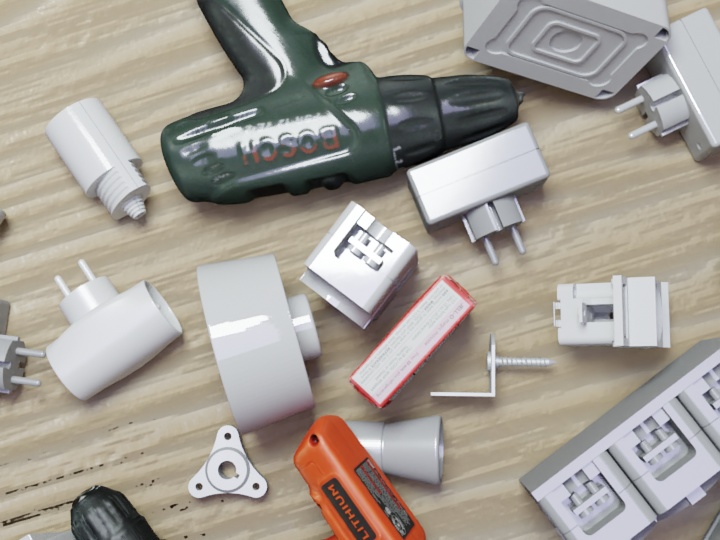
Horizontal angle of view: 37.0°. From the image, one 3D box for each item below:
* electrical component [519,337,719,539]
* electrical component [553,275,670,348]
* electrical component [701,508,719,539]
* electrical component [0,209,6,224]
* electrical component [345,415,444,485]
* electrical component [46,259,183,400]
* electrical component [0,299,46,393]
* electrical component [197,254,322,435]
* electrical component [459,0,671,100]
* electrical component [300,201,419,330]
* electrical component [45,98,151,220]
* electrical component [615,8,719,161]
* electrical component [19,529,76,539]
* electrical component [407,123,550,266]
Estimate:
[{"bbox_3d":[0.177,0.110,0.649,0.150,0.089,0.061,-37,83,-1],"label":"electrical component"},{"bbox_3d":[0.157,0.027,0.671,0.064,0.081,0.042,-2,84,26],"label":"electrical component"},{"bbox_3d":[0.281,0.161,0.654,0.109,0.056,0.108,31,87,6],"label":"electrical component"},{"bbox_3d":[-0.269,-0.033,0.711,0.055,0.055,0.047,36,84,6],"label":"electrical component"},{"bbox_3d":[0.019,0.114,0.684,0.065,0.044,0.044,0,84,9],"label":"electrical component"},{"bbox_3d":[-0.170,0.031,0.702,0.077,0.044,0.079,-35,83,0],"label":"electrical component"},{"bbox_3d":[-0.243,0.060,0.702,0.076,0.047,0.083,7,84,4],"label":"electrical component"},{"bbox_3d":[-0.057,0.042,0.665,0.060,0.108,0.108,-15,83,-4],"label":"electrical component"},{"bbox_3d":[0.126,-0.162,0.667,0.113,0.078,0.057,13,58,-19],"label":"electrical component"},{"bbox_3d":[0.000,0.000,0.672,0.050,0.089,0.055,37,87,7],"label":"electrical component"},{"bbox_3d":[-0.168,-0.069,0.713,0.043,0.043,0.081,-35,83,-1],"label":"electrical component"},{"bbox_3d":[0.203,-0.110,0.692,0.076,0.047,0.083,-26,83,1],"label":"electrical component"},{"bbox_3d":[-0.201,0.198,0.660,0.062,0.096,0.061,-32,83,0],"label":"electrical component"},{"bbox_3d":[0.082,-0.041,0.693,0.083,0.047,0.075,-22,84,1],"label":"electrical component"}]
